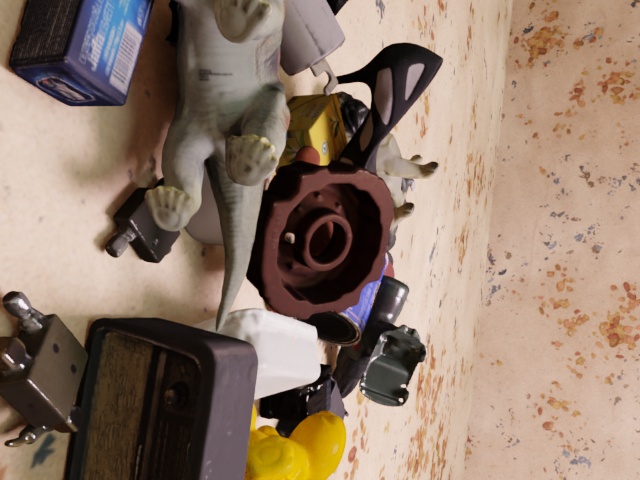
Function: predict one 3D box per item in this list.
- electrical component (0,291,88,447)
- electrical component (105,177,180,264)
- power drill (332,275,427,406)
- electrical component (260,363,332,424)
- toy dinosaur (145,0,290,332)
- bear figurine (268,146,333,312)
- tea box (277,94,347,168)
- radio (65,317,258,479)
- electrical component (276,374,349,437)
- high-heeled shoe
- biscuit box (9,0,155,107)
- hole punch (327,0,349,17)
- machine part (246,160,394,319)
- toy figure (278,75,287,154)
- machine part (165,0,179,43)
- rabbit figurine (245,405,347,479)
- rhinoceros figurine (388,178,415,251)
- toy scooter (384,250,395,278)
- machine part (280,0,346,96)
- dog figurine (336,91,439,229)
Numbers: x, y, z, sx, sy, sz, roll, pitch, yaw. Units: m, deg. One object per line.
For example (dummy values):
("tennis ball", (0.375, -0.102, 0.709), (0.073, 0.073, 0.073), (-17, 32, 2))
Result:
("electrical component", (-0.205, 0.096, 0.376), (0.078, 0.045, 0.102), (-101, 175, -45))
("electrical component", (-0.153, -0.011, 0.484), (0.063, 0.021, 0.094), (71, 34, -41))
("power drill", (0.084, 0.176, 0.821), (0.207, 0.086, 0.232), (-106, -140, -85))
("electrical component", (-0.023, 0.209, 0.741), (0.119, 0.075, 0.047), (-10, 103, -67))
("toy dinosaur", (-0.070, -0.137, 0.443), (0.192, 0.131, 0.404), (-66, 169, -58))
("bear figurine", (-0.027, -0.007, 0.668), (0.195, 0.132, 0.120), (58, 40, -30))
("tea box", (-0.005, -0.099, 0.728), (0.098, 0.068, 0.169), (-63, 148, -41))
("radio", (-0.132, 0.184, 0.438), (0.073, 0.131, 0.229), (15, 81, -66))
("electrical component", (-0.011, 0.279, 0.797), (0.134, 0.058, 0.114), (-64, 145, -38))
("high-heeled shoe", (0.091, -0.116, 0.676), (0.086, 0.145, 0.248), (-49, 135, -52))
("biscuit box", (-0.159, -0.200, 0.393), (0.059, 0.063, 0.202), (34, 64, -62))
("hole punch", (-0.021, -0.286, 0.642), (0.092, 0.116, 0.142), (32, 47, -15))
("machine part", (-0.001, -0.002, 0.577), (0.179, 0.056, 0.179), (-14, 115, -32))
("toy figure", (-0.071, -0.159, 0.571), (0.064, 0.058, 0.154), (59, 20, -70))
("machine part", (-0.114, -0.163, 0.523), (0.084, 0.039, 0.138), (-22, 113, -67))
("rabbit figurine", (-0.037, 0.261, 0.615), (0.173, 0.122, 0.162), (-10, 103, -41))
("rhinoceros figurine", (0.134, -0.062, 1.021), (0.112, 0.073, 0.190), (56, 45, -51))
("toy scooter", (0.088, 0.108, 0.959), (0.135, 0.075, 0.183), (-56, 147, -44))
("machine part", (-0.046, -0.259, 0.543), (0.243, 0.079, 0.079), (54, 43, -24))
("dog figurine", (0.056, -0.111, 0.820), (0.172, 0.190, 0.121), (-62, -164, -1))
